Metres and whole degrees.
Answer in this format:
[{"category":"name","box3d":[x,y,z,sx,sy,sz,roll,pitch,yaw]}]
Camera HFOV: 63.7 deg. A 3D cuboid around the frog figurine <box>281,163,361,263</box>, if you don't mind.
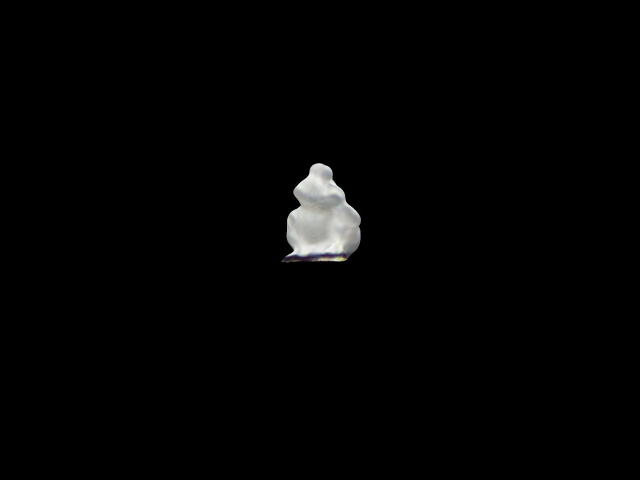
[{"category":"frog figurine","box3d":[0.003,-0.043,0.850,0.122,0.160,0.137,4,-7,-40]}]
